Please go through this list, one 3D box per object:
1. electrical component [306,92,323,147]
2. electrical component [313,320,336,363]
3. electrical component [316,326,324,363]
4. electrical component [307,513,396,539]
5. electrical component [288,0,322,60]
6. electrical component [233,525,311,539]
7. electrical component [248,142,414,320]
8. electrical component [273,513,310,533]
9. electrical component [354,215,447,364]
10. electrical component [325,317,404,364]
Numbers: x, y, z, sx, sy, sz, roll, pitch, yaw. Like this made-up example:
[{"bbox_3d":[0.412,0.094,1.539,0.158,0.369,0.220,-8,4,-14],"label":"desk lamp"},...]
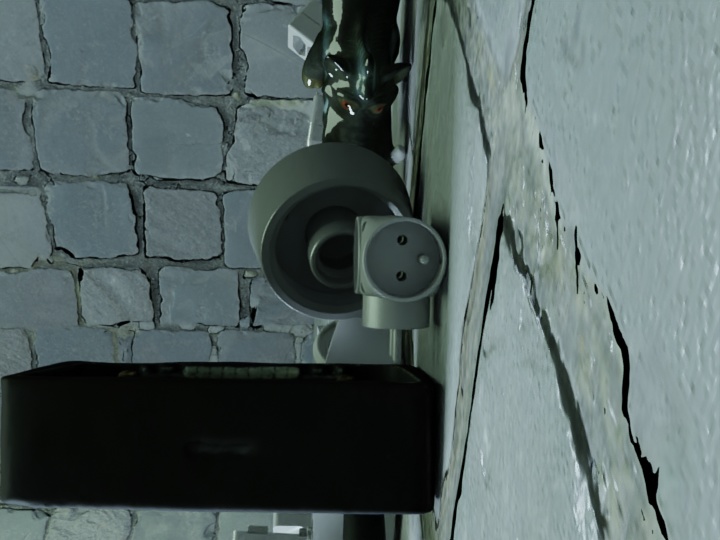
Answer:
[{"bbox_3d":[-0.018,-0.126,1.022,0.096,0.062,0.061,122,157,-83],"label":"electrical component"},{"bbox_3d":[-0.013,0.079,0.955,0.057,0.058,0.078,92,177,-55],"label":"electrical component"},{"bbox_3d":[-0.018,0.087,1.075,0.089,0.050,0.055,-160,72,-86],"label":"electrical component"},{"bbox_3d":[-0.005,0.170,0.752,0.042,0.064,0.081,-95,7,-68],"label":"electrical component"},{"bbox_3d":[-0.014,-0.224,1.024,0.075,0.083,0.047,-50,-6,-14],"label":"electrical component"},{"bbox_3d":[-0.042,0.239,0.848,0.078,0.121,0.063,101,173,-67],"label":"electrical component"},{"bbox_3d":[-0.015,-0.019,0.678,0.060,0.108,0.108,-109,20,-61],"label":"electrical component"},{"bbox_3d":[-0.042,0.249,1.087,0.050,0.089,0.055,97,173,-56],"label":"electrical component"},{"bbox_3d":[0.019,0.010,0.584,0.077,0.044,0.079,-135,46,-85],"label":"electrical component"},{"bbox_3d":[-0.002,0.081,0.736,0.099,0.064,0.099,-179,90,-86],"label":"electrical component"}]
